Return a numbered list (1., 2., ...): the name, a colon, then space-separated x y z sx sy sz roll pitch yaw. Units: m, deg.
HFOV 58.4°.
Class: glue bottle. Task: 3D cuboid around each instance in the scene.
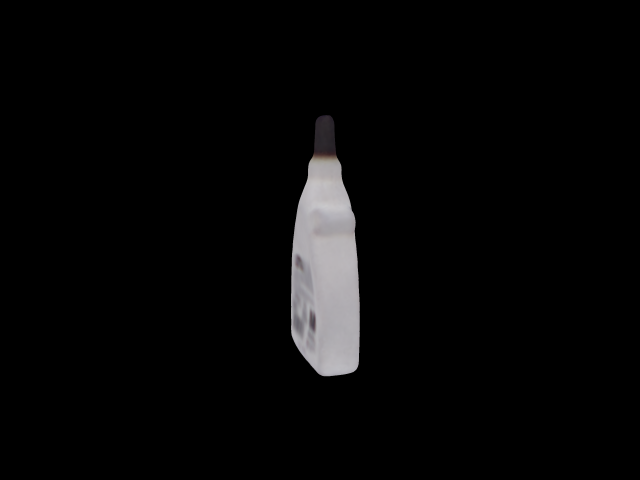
1. glue bottle: 0.004 0.001 0.400 0.037 0.173 0.078 -5 15 -18
